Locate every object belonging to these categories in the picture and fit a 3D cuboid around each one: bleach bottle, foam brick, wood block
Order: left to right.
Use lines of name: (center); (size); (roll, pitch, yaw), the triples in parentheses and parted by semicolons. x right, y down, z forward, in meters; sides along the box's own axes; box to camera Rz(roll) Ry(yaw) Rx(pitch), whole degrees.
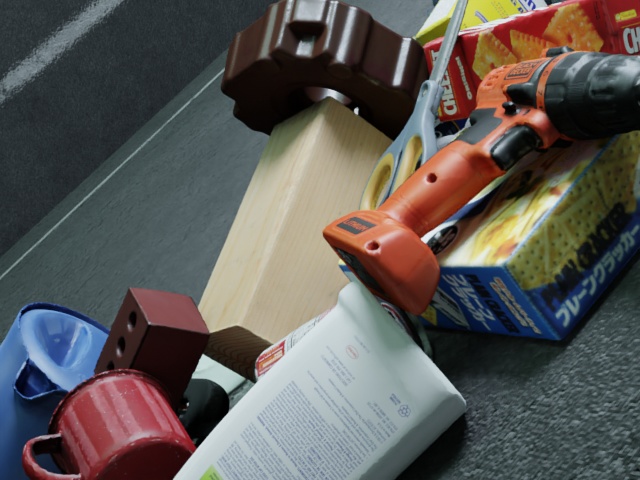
foam brick: (-0.123, 0.082, 0.778); (0.078, 0.051, 0.053); (-64, 34, 18)
bleach bottle: (-0.039, 0.143, 0.618); (0.251, 0.103, 0.068); (-41, -20, 0)
wood block: (-0.015, 0.004, 0.834); (0.090, 0.090, 0.206); (-21, 42, 53)

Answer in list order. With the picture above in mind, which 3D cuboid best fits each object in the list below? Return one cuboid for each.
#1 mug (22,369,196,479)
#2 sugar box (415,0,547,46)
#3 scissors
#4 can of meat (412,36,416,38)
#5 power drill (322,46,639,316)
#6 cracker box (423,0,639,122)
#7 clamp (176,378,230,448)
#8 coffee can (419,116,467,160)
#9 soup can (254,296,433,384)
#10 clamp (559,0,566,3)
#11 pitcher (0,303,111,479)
mug: (-0.139, 0.146, 0.715); (0.082, 0.117, 0.093); (40, 121, 55)
sugar box: (0.150, -0.190, 0.944); (0.048, 0.093, 0.176); (-25, 22, 40)
scissors: (0.068, -0.090, 0.777); (0.096, 0.016, 0.201); (-36, 34, 53)
can of meat: (0.106, -0.163, 1.108); (0.057, 0.084, 0.102); (-43, 16, -10)
power drill: (0.099, -0.039, 0.623); (0.187, 0.057, 0.185); (-41, 13, -8)
cracker box: (0.200, -0.145, 0.772); (0.164, 0.072, 0.214); (-18, 9, -24)
clamp: (-0.098, 0.155, 0.820); (0.164, 0.036, 0.210); (-36, 20, 8)
coffee can: (0.072, -0.109, 1.010); (0.140, 0.102, 0.103); (-40, 17, 3)
soup can: (0.015, 0.081, 0.710); (0.102, 0.068, 0.068); (-34, 18, 22)
clamp: (0.279, -0.228, 0.945); (0.171, 0.039, 0.120); (-22, 10, 4)
pitcher: (-0.241, 0.180, 0.866); (0.243, 0.149, 0.145); (-52, 33, 13)
